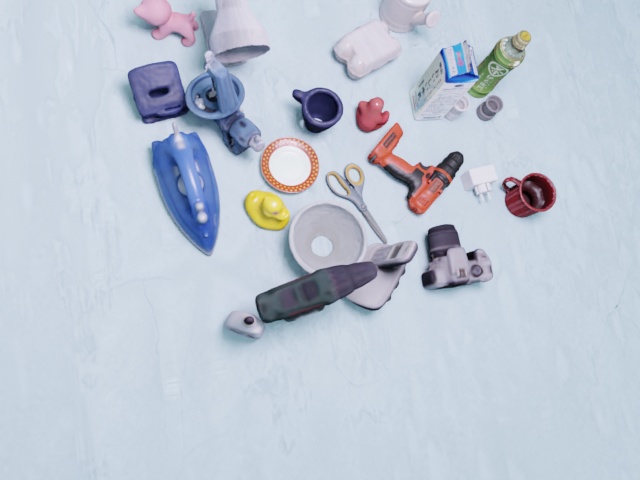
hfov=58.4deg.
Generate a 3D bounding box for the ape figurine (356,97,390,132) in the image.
[{"bbox_3d":[0.120,-0.290,1.287,0.078,0.092,0.076,40,73,-1],"label":"ape figurine"}]

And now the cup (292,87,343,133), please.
[{"bbox_3d":[-0.014,-0.280,1.254,0.118,0.095,0.092,29,73,-5],"label":"cup"}]

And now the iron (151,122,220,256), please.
[{"bbox_3d":[-0.254,-0.103,1.138,0.119,0.141,0.258,-18,82,-15],"label":"iron"}]

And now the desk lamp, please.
[{"bbox_3d":[-0.186,-0.444,1.191,0.118,0.213,0.203,-13,81,-14],"label":"desk lamp"}]

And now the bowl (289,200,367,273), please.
[{"bbox_3d":[0.011,0.004,1.207,0.167,0.074,0.167,3,77,-12],"label":"bowl"}]

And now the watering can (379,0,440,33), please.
[{"bbox_3d":[0.217,-0.569,1.318,0.173,0.194,0.101,42,73,-1],"label":"watering can"}]

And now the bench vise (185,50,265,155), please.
[{"bbox_3d":[-0.179,-0.281,1.153,0.207,0.219,0.121,31,73,-4],"label":"bench vise"}]

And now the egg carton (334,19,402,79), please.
[{"bbox_3d":[0.111,-0.444,1.332,0.150,0.069,0.107,-34,87,-17],"label":"egg carton"}]

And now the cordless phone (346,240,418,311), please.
[{"bbox_3d":[0.129,0.067,1.161,0.094,0.185,0.148,29,73,-4],"label":"cordless phone"}]

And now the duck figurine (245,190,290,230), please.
[{"bbox_3d":[-0.106,-0.070,1.192,0.104,0.086,0.077,36,73,-2],"label":"duck figurine"}]

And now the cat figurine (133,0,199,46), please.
[{"bbox_3d":[-0.325,-0.479,1.219,0.128,0.117,0.067,7,76,-11],"label":"cat figurine"}]

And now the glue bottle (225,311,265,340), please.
[{"bbox_3d":[-0.138,0.159,1.088,0.078,0.173,0.037,23,74,-6],"label":"glue bottle"}]

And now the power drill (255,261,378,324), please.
[{"bbox_3d":[-0.017,0.103,1.109,0.230,0.208,0.075,-19,82,-15],"label":"power drill"}]

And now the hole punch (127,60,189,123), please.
[{"bbox_3d":[-0.333,-0.308,1.192,0.109,0.091,0.101,-19,82,-16],"label":"hole punch"}]

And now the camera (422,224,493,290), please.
[{"bbox_3d":[0.295,0.033,1.249,0.143,0.100,0.137,-7,79,-14],"label":"camera"}]
